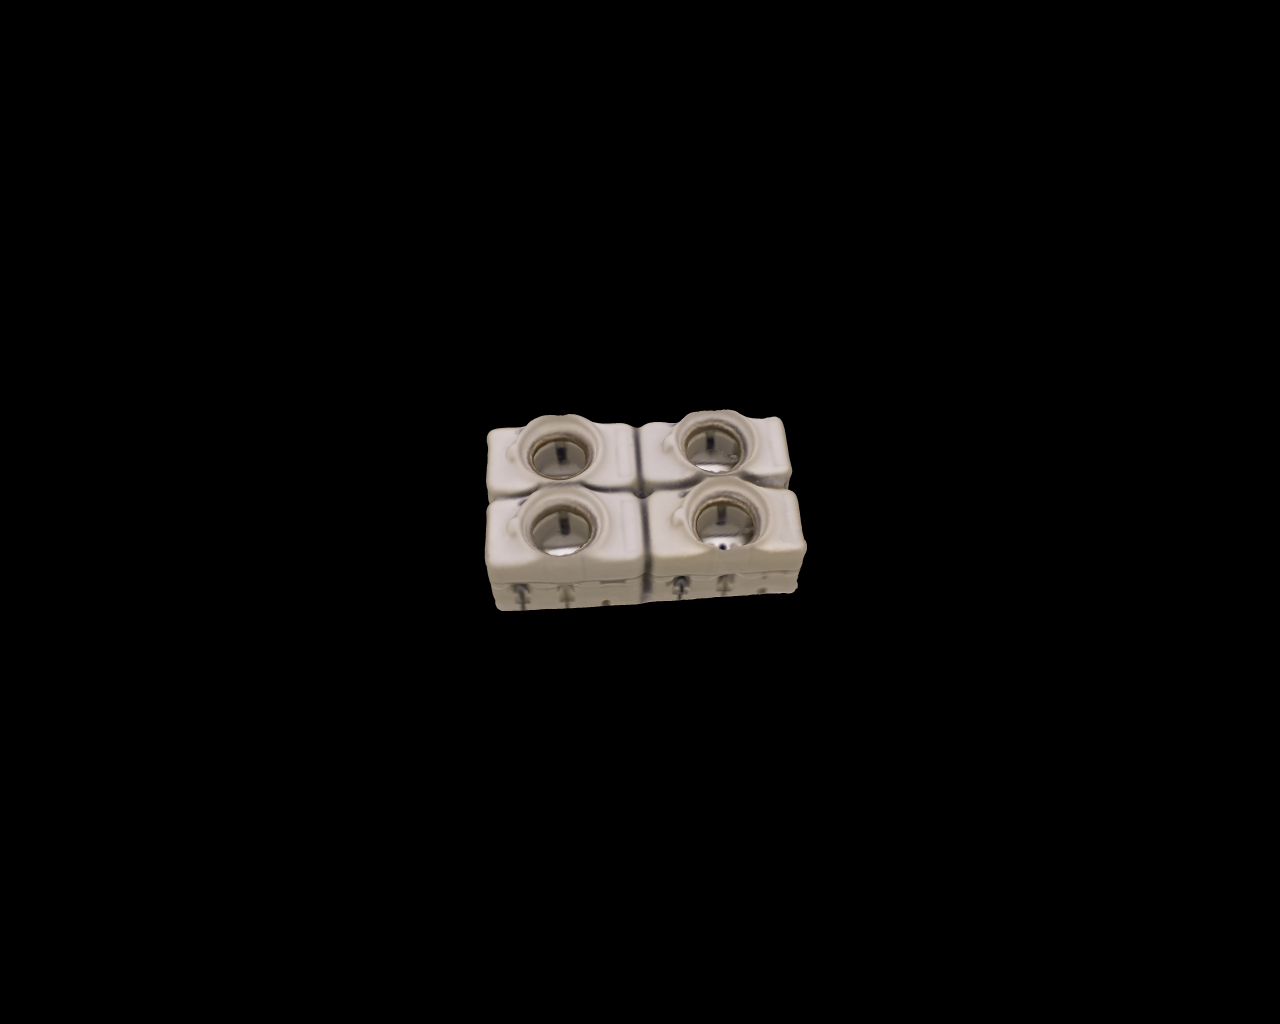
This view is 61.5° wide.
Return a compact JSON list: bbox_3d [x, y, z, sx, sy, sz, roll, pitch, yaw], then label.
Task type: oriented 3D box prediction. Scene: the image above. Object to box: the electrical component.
[{"bbox_3d":[0.001,-0.003,0.650,0.186,0.105,0.060,-3,-34,-2],"label":"electrical component"}]
